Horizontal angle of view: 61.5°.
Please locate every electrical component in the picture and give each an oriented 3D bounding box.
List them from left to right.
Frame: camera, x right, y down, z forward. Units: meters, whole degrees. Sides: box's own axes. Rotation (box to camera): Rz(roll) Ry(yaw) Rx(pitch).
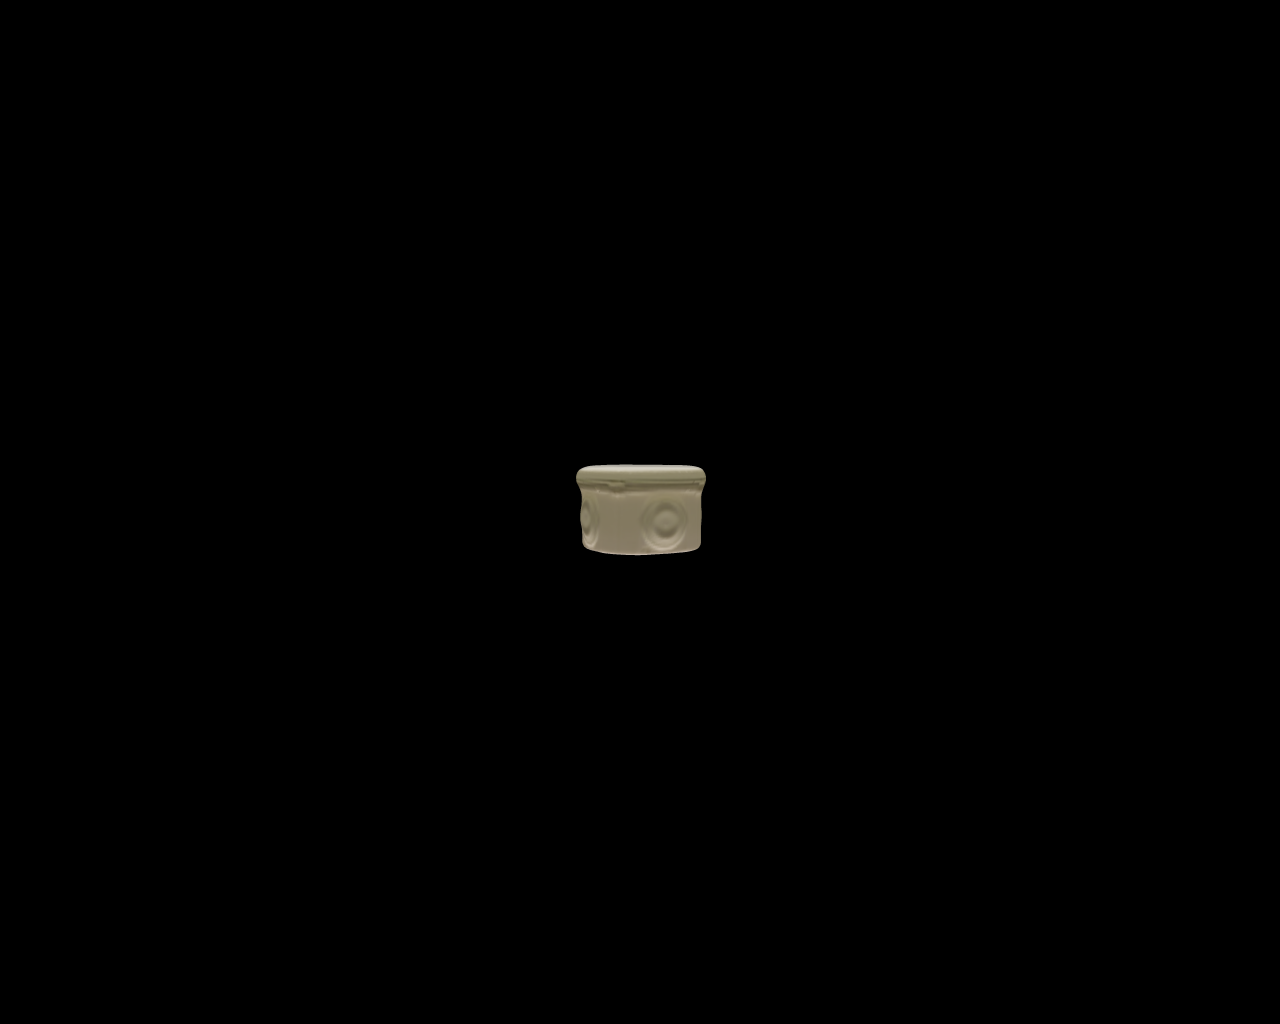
[{"bbox_3d":[0.001,-0.003,0.650,0.080,0.051,0.080,0,4,0],"label":"electrical component"}]
